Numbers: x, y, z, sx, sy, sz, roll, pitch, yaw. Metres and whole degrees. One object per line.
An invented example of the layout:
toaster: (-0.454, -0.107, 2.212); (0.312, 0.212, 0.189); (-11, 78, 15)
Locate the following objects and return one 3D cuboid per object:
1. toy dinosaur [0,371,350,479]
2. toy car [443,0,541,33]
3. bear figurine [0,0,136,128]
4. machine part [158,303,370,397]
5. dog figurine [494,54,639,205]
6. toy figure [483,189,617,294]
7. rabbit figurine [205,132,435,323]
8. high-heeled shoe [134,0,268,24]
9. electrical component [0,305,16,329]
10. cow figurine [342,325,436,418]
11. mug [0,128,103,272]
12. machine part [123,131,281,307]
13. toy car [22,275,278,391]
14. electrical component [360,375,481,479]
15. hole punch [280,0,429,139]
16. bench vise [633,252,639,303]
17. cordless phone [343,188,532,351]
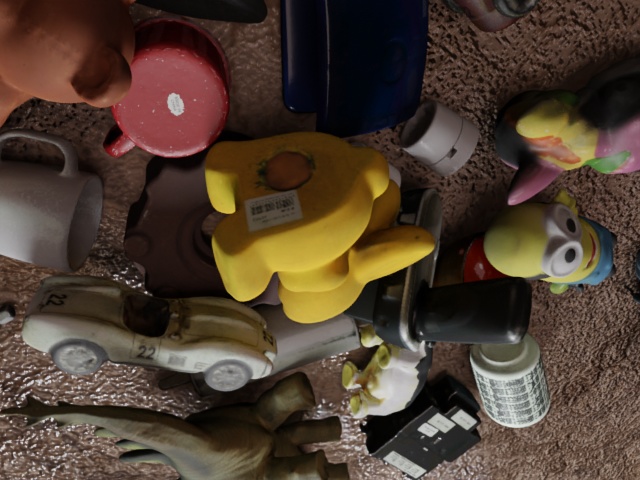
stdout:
toy dinosaur: (-0.090, 0.215, 0.543); (0.199, 0.105, 0.470); (-18, 143, 7)
toy car: (0.080, -0.228, 0.375); (0.053, 0.089, 0.202); (-45, 121, 9)
bear figurine: (-0.209, -0.117, 0.322); (0.196, 0.120, 0.131); (-11, 158, 32)
machine part: (-0.048, 0.096, 0.544); (0.243, 0.079, 0.079); (-18, 122, -3)
dog figurine: (0.262, -0.089, 0.456); (0.219, 0.192, 0.108); (-23, 130, -18)
toy figure: (0.238, 0.010, 0.542); (0.089, 0.082, 0.180); (-30, 155, 37)
rabbit figurine: (-0.001, -0.001, 0.430); (0.162, 0.122, 0.173); (-20, 139, -9)
high-heeled shoe: (-0.130, -0.248, 0.344); (0.248, 0.086, 0.145); (14, 85, -40)
electrical component: (-0.334, 0.074, 0.494); (0.094, 0.021, 0.063); (-24, 122, 2)
cow figurine: (0.096, 0.123, 0.599); (0.098, 0.068, 0.167); (10, 121, -25)
mug: (-0.237, -0.034, 0.421); (0.107, 0.081, 0.109); (11, 121, -8)
machine part: (-0.085, -0.009, 0.485); (0.179, 0.056, 0.179); (-6, 121, -11)
toy car: (-0.132, 0.074, 0.443); (0.202, 0.074, 0.056); (11, 118, -18)
electrical component: (0.135, 0.234, 0.680); (0.134, 0.058, 0.114); (-42, 122, 11)
hole punch: (0.033, -0.143, 0.418); (0.116, 0.092, 0.142); (-8, 118, -13)
bench vise: (0.467, 0.101, 0.633); (0.224, 0.129, 0.240); (13, 99, -12)
cordless phone: (0.105, 0.021, 0.454); (0.089, 0.184, 0.146); (19, 75, -21)
